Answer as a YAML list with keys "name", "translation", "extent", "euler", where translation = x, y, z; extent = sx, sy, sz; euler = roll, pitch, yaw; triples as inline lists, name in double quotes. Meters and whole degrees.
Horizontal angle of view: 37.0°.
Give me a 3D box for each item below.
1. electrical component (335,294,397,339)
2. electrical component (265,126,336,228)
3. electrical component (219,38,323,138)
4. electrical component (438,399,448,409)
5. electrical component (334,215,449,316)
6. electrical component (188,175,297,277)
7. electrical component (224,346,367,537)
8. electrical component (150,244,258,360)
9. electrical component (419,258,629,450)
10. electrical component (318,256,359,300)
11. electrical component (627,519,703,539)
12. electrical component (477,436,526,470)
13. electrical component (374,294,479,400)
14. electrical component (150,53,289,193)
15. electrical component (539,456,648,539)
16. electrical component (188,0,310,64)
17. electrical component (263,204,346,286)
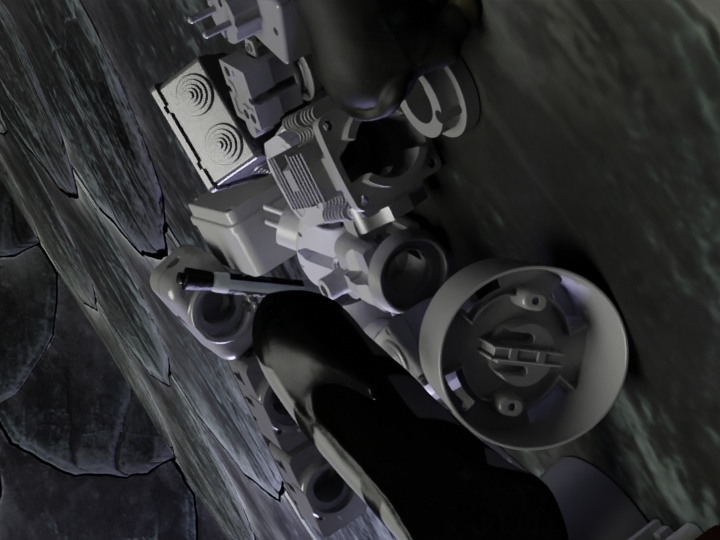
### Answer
- name: "electrical component"
  translation: [0.014, 0.053, 0.835]
  extent: [0.079, 0.044, 0.077]
  euler: [26, 142, 57]
- name: "electrical component"
  translation: [-0.025, -0.071, 0.742]
  extent: [0.080, 0.051, 0.080]
  euler: [49, 158, 28]
- name: "electrical component"
  translation: [-0.058, -0.130, 0.730]
  extent: [0.048, 0.055, 0.066]
  euler: [36, 150, 48]
- name: "electrical component"
  translation: [0.043, 0.103, 0.841]
  extent: [0.044, 0.044, 0.065]
  euler: [59, 156, 2]
- name: "electrical component"
  translation: [0.023, -0.004, 0.713]
  extent: [0.057, 0.058, 0.078]
  euler: [32, 148, 58]
- name: "electrical component"
  translation: [-0.086, -0.044, 0.891]
  extent: [0.113, 0.078, 0.057]
  euler: [16, 136, 63]
- name: "electrical component"
  translation: [-0.032, 0.135, 0.973]
  extent: [0.060, 0.105, 0.186]
  euler: [22, 138, 60]
- name: "electrical component"
  translation: [-0.127, 0.028, 0.920]
  extent: [0.095, 0.054, 0.059]
  euler: [52, 165, -27]
- name: "electrical component"
  translation: [0.084, 0.042, 0.576]
  extent: [0.099, 0.099, 0.064]
  euler: [67, 166, -20]
- name: "electrical component"
  translation: [0.000, 0.000, 0.766]
  extent: [0.048, 0.062, 0.048]
  euler: [49, 158, 28]
- name: "electrical component"
  translation: [0.181, 0.197, 0.615]
  extent: [0.089, 0.056, 0.050]
  euler: [60, 161, -1]
- name: "electrical component"
  translation: [0.086, 0.170, 0.820]
  extent: [0.100, 0.048, 0.099]
  euler: [39, 151, 43]
- name: "electrical component"
  translation: [0.052, 0.049, 0.686]
  extent: [0.051, 0.080, 0.080]
  euler: [59, 161, 14]
- name: "electrical component"
  translation: [-0.094, -0.112, 0.794]
  extent: [0.048, 0.100, 0.099]
  euler: [-31, 90, 26]
- name: "electrical component"
  translation: [0.138, 0.182, 0.691]
  extent: [0.108, 0.060, 0.108]
  euler: [49, 158, 28]
- name: "electrical component"
  translation: [-0.071, -0.168, 0.680]
  extent: [0.083, 0.076, 0.047]
  euler: [47, 157, 33]
- name: "electrical component"
  translation: [-0.037, -0.030, 0.815]
  extent: [0.079, 0.043, 0.077]
  euler: [20, 148, 13]
